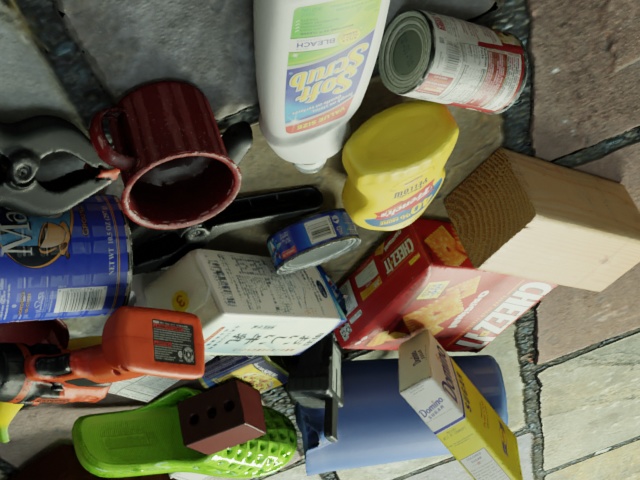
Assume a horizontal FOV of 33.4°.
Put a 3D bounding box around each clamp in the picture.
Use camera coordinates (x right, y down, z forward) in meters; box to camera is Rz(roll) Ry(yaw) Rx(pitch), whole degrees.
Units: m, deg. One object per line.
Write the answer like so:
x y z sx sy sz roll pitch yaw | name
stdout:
-0.105 -0.019 0.948 0.210 0.036 0.164 -31 151 18 | clamp
-0.235 -0.047 0.795 0.171 0.039 0.120 11 110 -39 | clamp

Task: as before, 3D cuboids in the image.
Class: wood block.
0.239 -0.016 1.097 0.205 0.090 0.091 11 136 -40 | wood block

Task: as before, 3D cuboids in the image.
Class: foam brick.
-0.106 0.193 1.155 0.078 0.053 0.051 -24 148 16 | foam brick

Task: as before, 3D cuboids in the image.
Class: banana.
-0.257 0.133 1.052 0.198 0.037 0.069 -27 127 15 | banana

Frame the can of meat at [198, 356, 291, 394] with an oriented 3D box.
-0.081 0.135 1.180 0.084 0.057 0.102 -26 147 13 | can of meat

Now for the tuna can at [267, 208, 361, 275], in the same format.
-0.007 0.001 1.012 0.086 0.034 0.086 -20 169 -4 | tuna can

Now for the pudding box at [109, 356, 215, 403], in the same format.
-0.179 0.125 1.126 0.114 0.039 0.089 -34 147 24 | pudding box

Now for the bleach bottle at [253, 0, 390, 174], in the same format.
0.002 -0.135 0.808 0.102 0.068 0.251 -15 151 -10 | bleach bottle

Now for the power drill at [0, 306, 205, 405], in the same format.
-0.206 0.100 0.898 0.188 0.057 0.184 -15 164 34 | power drill

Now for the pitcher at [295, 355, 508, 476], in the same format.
0.092 0.198 1.267 0.243 0.149 0.145 -5 141 0 | pitcher

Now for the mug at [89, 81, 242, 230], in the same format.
-0.124 -0.069 0.816 0.117 0.081 0.093 11 137 -40 | mug

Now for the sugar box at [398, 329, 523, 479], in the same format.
0.150 0.187 1.135 0.048 0.093 0.176 -31 111 17 | sugar box

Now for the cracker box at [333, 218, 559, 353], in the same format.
0.137 0.056 1.167 0.213 0.072 0.164 7 140 -38 | cracker box

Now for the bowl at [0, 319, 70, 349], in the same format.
-0.312 0.080 0.964 0.162 0.055 0.162 -14 148 -9 | bowl

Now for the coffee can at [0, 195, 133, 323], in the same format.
-0.234 0.015 0.864 0.140 0.103 0.103 -3 144 -27 | coffee can

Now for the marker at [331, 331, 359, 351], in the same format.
0.007 0.106 1.220 0.020 0.020 0.120 -36 145 24 | marker

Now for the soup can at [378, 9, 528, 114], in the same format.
0.106 -0.141 0.850 0.102 0.068 0.069 5 140 -35 | soup can

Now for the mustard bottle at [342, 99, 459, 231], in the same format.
0.066 -0.053 0.951 0.096 0.058 0.191 -28 163 -9 | mustard bottle
